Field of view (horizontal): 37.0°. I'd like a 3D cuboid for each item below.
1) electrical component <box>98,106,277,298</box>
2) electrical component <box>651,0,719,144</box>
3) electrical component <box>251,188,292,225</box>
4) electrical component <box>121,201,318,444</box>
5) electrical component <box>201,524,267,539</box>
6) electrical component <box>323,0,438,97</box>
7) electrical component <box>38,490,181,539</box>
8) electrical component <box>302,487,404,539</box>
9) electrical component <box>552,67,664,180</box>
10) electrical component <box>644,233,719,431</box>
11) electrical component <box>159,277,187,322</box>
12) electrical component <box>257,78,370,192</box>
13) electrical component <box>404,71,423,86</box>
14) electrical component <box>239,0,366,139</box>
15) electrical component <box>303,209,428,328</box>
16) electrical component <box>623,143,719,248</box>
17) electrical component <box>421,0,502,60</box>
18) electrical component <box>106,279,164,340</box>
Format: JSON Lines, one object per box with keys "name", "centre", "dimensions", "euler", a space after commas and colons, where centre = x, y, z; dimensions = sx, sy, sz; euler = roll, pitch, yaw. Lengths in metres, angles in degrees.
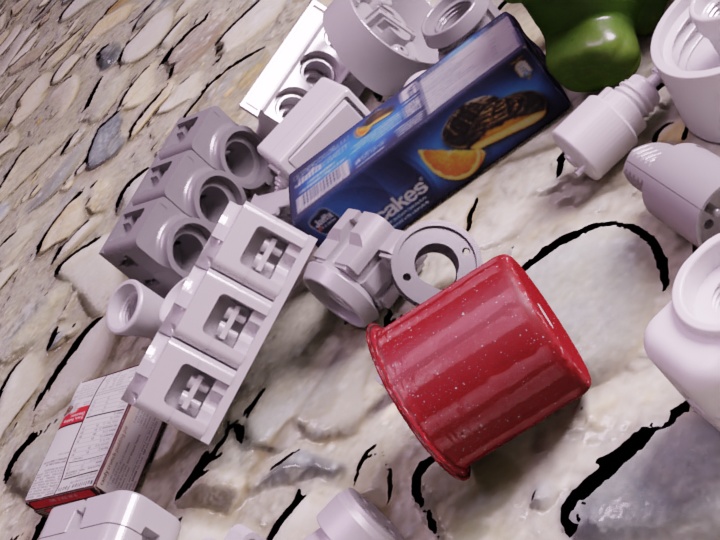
{"name": "electrical component", "centre": [-0.134, -0.050, 0.893], "dimensions": [0.062, 0.089, 0.150], "euler": [-11, 45, 44]}
{"name": "electrical component", "centre": [0.212, -0.129, 0.589], "dimensions": [0.108, 0.060, 0.108], "euler": [-31, 34, 24]}
{"name": "electrical component", "centre": [-0.065, -0.026, 0.827], "dimensions": [0.081, 0.042, 0.063], "euler": [-10, 48, 46]}
{"name": "electrical component", "centre": [-0.097, 0.034, 0.726], "dimensions": [0.150, 0.062, 0.089], "euler": [-63, 8, -11]}
{"name": "electrical component", "centre": [-0.066, 0.181, 0.573], "dimensions": [0.057, 0.058, 0.078], "euler": [7, 59, 57]}
{"name": "electrical component", "centre": [0.021, -0.191, 0.865], "dimensions": [0.064, 0.099, 0.099], "euler": [-35, 32, 29]}
{"name": "electrical component", "centre": [-0.168, 0.186, 0.694], "dimensions": [0.095, 0.054, 0.059], "euler": [-21, 39, 36]}
{"name": "electrical component", "centre": [-0.011, 0.146, 0.556], "dimensions": [0.055, 0.045, 0.045], "euler": [-46, 30, 0]}
{"name": "electrical component", "centre": [0.150, -0.089, 0.638], "dimensions": [0.078, 0.040, 0.040], "euler": [-44, 31, 4]}
{"name": "electrical component", "centre": [0.174, 0.020, 0.463], "dimensions": [0.095, 0.059, 0.053], "euler": [-45, 31, 3]}
{"name": "electrical component", "centre": [-0.115, 0.037, 0.802], "dimensions": [0.045, 0.055, 0.045], "euler": [-31, 34, 24]}
{"name": "electrical component", "centre": [-0.031, -0.093, 0.844], "dimensions": [0.096, 0.062, 0.061], "euler": [-48, 31, -2]}
{"name": "electrical component", "centre": [0.054, -0.119, 0.794], "dimensions": [0.040, 0.040, 0.046], "euler": [-35, 38, 19]}
{"name": "electrical component", "centre": [-0.040, -0.160, 0.926], "dimensions": [0.121, 0.079, 0.063], "euler": [-59, 3, -20]}
{"name": "electrical component", "centre": [0.000, 0.000, 0.703], "dimensions": [0.057, 0.058, 0.078], "euler": [-51, 30, -14]}
{"name": "electrical component", "centre": [0.170, -0.042, 0.556], "dimensions": [0.043, 0.043, 0.081], "euler": [-43, 31, 5]}
{"name": "electrical component", "centre": [0.083, -0.174, 0.804], "dimensions": [0.058, 0.057, 0.078], "euler": [-27, 36, 29]}
{"name": "electrical component", "centre": [-0.161, 0.038, 0.846], "dimensions": [0.044, 0.065, 0.044], "euler": [-20, 58, 36]}
